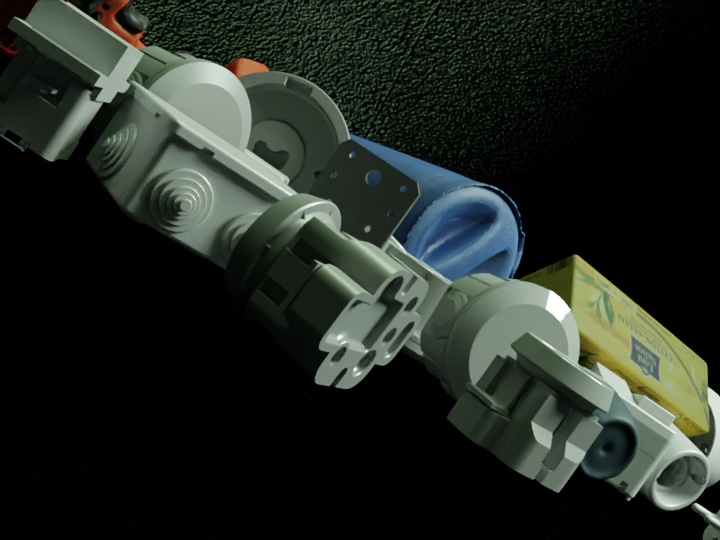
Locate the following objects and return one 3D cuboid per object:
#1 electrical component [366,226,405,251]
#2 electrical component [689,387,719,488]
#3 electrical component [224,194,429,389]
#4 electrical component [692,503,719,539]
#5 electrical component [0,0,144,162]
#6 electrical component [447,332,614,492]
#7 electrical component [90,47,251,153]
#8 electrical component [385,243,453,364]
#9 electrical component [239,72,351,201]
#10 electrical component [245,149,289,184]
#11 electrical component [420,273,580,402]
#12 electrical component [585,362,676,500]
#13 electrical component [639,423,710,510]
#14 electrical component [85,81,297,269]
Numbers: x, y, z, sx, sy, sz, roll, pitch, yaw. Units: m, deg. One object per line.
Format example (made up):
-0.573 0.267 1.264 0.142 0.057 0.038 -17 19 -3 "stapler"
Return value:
0.000 0.000 0.766 0.099 0.064 0.099 46 -3 3 "electrical component"
0.284 0.146 0.964 0.099 0.099 0.064 37 11 39 "electrical component"
-0.015 0.007 0.419 0.057 0.058 0.078 39 5 22 "electrical component"
0.233 0.164 0.644 0.077 0.047 0.065 34 4 -7 "electrical component"
-0.133 -0.082 0.474 0.042 0.063 0.081 33 4 -6 "electrical component"
0.089 0.068 0.535 0.078 0.057 0.058 32 5 -36 "electrical component"
-0.105 -0.082 0.597 0.051 0.080 0.080 31 1 40 "electrical component"
0.036 0.024 0.684 0.080 0.051 0.080 34 4 -3 "electrical component"
-0.061 -0.077 0.743 0.108 0.108 0.060 34 -2 0 "electrical component"
-0.087 -0.056 0.669 0.066 0.047 0.076 34 4 0 "electrical component"
0.077 0.043 0.601 0.080 0.080 0.051 33 -1 -23 "electrical component"
0.167 0.104 0.730 0.062 0.061 0.096 34 4 1 "electrical component"
0.218 0.140 0.777 0.055 0.055 0.047 32 8 -29 "electrical component"
-0.079 -0.041 0.522 0.100 0.048 0.100 32 4 -32 "electrical component"
